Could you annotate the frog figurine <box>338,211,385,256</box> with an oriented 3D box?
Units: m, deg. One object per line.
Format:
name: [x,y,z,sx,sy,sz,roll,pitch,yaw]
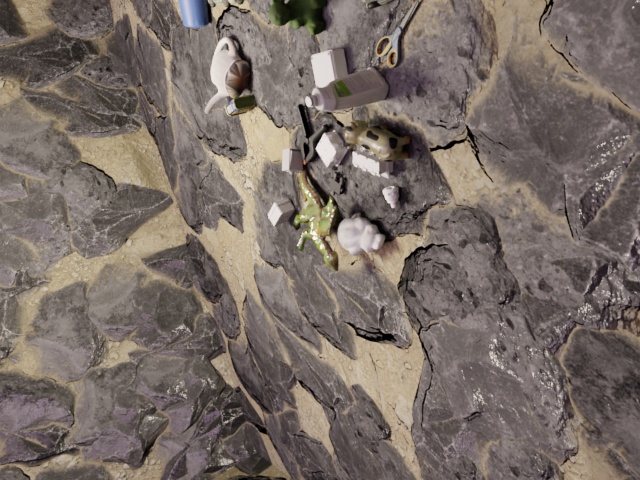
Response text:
frog figurine: [0.132,-0.006,1.671,0.162,0.122,0.135,49,126,49]

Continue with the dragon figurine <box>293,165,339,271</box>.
dragon figurine: [0.005,-0.091,1.808,0.241,0.122,0.413,-19,77,57]

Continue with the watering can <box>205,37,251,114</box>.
watering can: [-0.388,-0.648,2.113,0.228,0.104,0.341,42,125,38]
